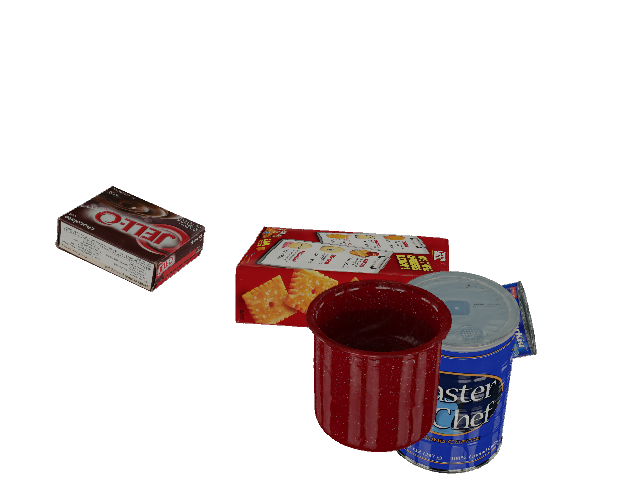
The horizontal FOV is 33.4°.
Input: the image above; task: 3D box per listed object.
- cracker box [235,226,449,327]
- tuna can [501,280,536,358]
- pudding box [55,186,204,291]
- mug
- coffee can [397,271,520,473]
[{"bbox_3d":[0.028,0.042,1.138,0.214,0.072,0.164,4,15,6],"label":"cracker box"},{"bbox_3d":[0.220,0.091,1.216,0.034,0.086,0.086,-13,-3,14],"label":"tuna can"},{"bbox_3d":[-0.181,-0.003,1.021,0.114,0.039,0.089,21,29,17],"label":"pudding box"},{"bbox_3d":[0.044,0.078,0.705,0.093,0.081,0.117,21,34,33],"label":"mug"},{"bbox_3d":[0.111,0.112,0.910,0.103,0.140,0.103,0,33,0],"label":"coffee can"}]
